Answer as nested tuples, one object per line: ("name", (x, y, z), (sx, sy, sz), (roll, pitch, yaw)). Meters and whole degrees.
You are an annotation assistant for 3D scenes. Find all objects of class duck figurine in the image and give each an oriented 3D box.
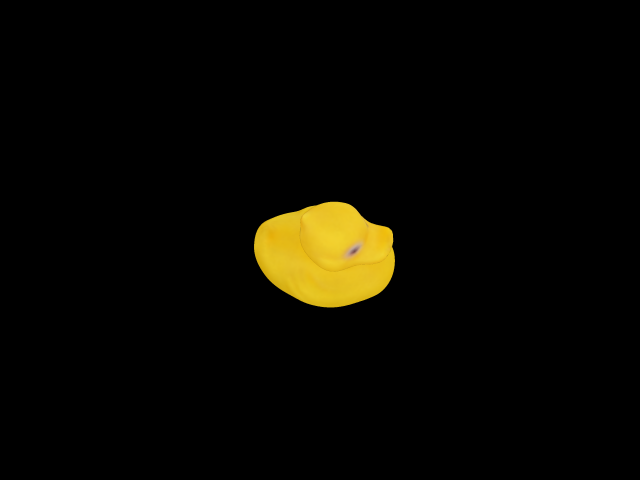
("duck figurine", (0.004, 0.001, 0.400), (0.104, 0.086, 0.077), (10, 70, 4))
